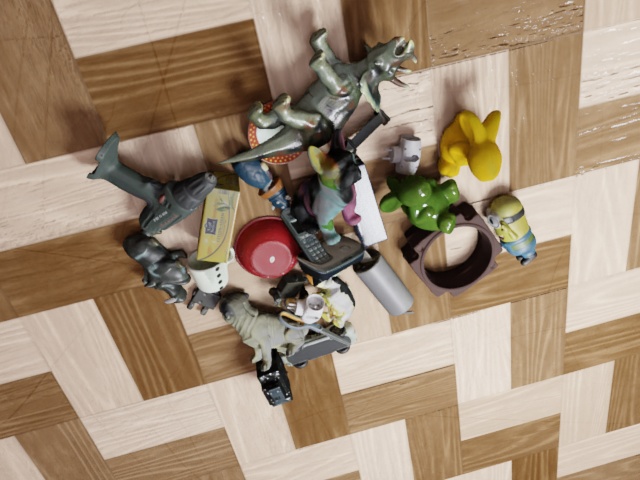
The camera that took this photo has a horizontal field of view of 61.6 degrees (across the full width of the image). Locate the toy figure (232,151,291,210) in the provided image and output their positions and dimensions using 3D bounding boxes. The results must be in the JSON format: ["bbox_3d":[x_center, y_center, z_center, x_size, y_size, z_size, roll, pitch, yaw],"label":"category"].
[{"bbox_3d":[-0.116,-0.123,1.127,0.154,0.064,0.058,43,65,-32],"label":"toy figure"}]

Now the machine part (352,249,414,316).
[{"bbox_3d":[0.153,0.104,1.296,0.079,0.079,0.243,-35,121,8],"label":"machine part"}]

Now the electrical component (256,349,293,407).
[{"bbox_3d":[-0.115,0.344,1.340,0.058,0.134,0.114,-22,122,2],"label":"electrical component"}]

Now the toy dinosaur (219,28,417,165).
[{"bbox_3d":[0.000,-0.251,1.035,0.405,0.131,0.192,-43,124,15],"label":"toy dinosaur"}]

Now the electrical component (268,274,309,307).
[{"bbox_3d":[-0.067,0.119,1.262,0.102,0.045,0.078,3,138,-41],"label":"electrical component"}]

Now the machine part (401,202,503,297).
[{"bbox_3d":[0.314,0.025,1.280,0.201,0.087,0.200,-38,118,8],"label":"machine part"}]

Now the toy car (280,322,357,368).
[{"bbox_3d":[-0.004,0.266,1.365,0.202,0.056,0.073,-19,127,0],"label":"toy car"}]

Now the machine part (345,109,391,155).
[{"bbox_3d":[0.084,-0.213,1.115,0.139,0.084,0.039,-44,86,3],"label":"machine part"}]

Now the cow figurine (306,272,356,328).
[{"bbox_3d":[0.032,0.118,1.279,0.098,0.068,0.167,-42,126,-27],"label":"cow figurine"}]

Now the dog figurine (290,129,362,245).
[{"bbox_3d":[0.007,-0.115,1.074,0.108,0.192,0.218,-35,135,-28],"label":"dog figurine"}]

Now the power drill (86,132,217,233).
[{"bbox_3d":[-0.330,-0.116,1.041,0.207,0.086,0.232,31,138,-21],"label":"power drill"}]

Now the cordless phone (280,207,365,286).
[{"bbox_3d":[-0.002,-0.004,1.200,0.146,0.184,0.088,-27,171,-35],"label":"cordless phone"}]

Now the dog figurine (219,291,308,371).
[{"bbox_3d":[-0.132,0.187,1.280,0.172,0.121,0.190,-32,106,-31],"label":"dog figurine"}]

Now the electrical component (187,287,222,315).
[{"bbox_3d":[-0.268,0.133,1.256,0.063,0.021,0.094,28,110,-23],"label":"electrical component"}]

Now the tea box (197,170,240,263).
[{"bbox_3d":[-0.214,-0.049,1.125,0.068,0.098,0.169,8,118,-15],"label":"tea box"}]

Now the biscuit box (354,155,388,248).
[{"bbox_3d":[0.091,-0.081,1.190,0.063,0.059,0.202,-21,120,-1],"label":"biscuit box"}]

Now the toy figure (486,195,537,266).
[{"bbox_3d":[0.464,-0.026,1.286,0.089,0.082,0.180,-45,112,-11],"label":"toy figure"}]

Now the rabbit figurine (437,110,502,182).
[{"bbox_3d":[0.330,-0.190,1.116,0.122,0.173,0.162,-1,123,-7],"label":"rabbit figurine"}]

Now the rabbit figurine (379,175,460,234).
[{"bbox_3d":[0.211,-0.099,1.156,0.170,0.159,0.121,32,74,-58],"label":"rabbit figurine"}]

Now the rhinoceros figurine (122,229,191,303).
[{"bbox_3d":[-0.348,0.061,1.171,0.112,0.073,0.190,-31,119,5],"label":"rhinoceros figurine"}]
